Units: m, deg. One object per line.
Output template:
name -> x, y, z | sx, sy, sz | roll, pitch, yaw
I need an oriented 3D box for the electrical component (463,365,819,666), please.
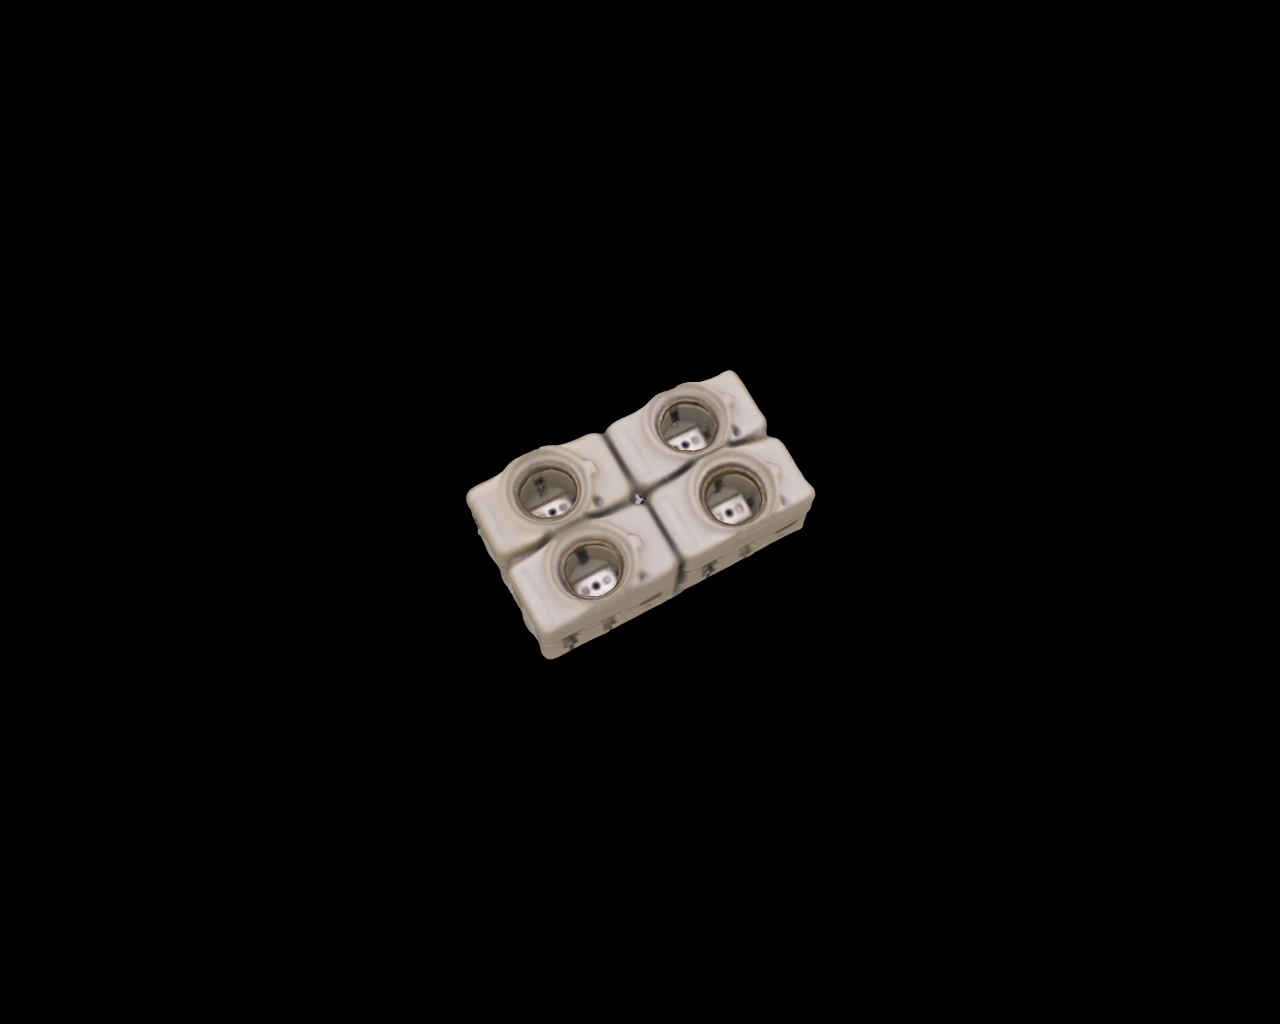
electrical component -> 0.001, -0.003, 0.650 | 0.186, 0.105, 0.060 | -26, -20, -11
